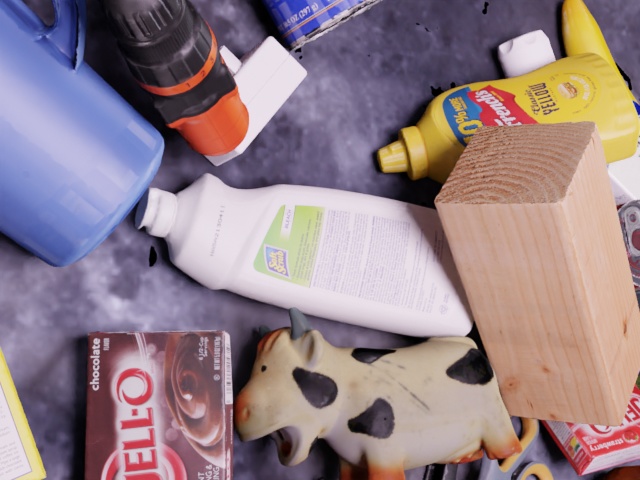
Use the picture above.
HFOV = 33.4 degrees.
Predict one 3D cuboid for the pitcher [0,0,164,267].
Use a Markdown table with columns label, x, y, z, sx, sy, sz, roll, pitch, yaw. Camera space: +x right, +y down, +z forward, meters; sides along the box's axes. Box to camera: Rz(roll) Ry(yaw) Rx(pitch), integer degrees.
| label | x | y | z | sx | sy | sz | roll | pitch | yaw |
| --- | --- | --- | --- | --- | --- | --- | --- | --- | --- |
| pitcher | -0.206 | -0.102 | 0.623 | 0.242 | 0.149 | 0.145 | 41 | 66 | -20 |

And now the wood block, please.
| label | x | y | z | sx | sy | sz | roll | pitch | yaw |
| --- | --- | --- | --- | --- | --- | --- | --- | --- | --- |
| wood block | 0.163 | 0.027 | 0.758 | 0.090 | 0.090 | 0.206 | -56 | 135 | -40 |

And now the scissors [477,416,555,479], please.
| label | x | y | z | sx | sy | sz | roll | pitch | yaw |
| --- | --- | --- | --- | --- | --- | --- | --- | --- | --- |
| scissors | 0.125 | 0.208 | 0.790 | 0.096 | 0.016 | 0.201 | 55 | 48 | -19 |

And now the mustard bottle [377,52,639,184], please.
| label | x | y | z | sx | sy | sz | roll | pitch | yaw |
| --- | --- | --- | --- | --- | --- | --- | --- | --- | --- |
| mustard bottle | 0.138 | -0.083 | 0.819 | 0.191 | 0.058 | 0.096 | -15 | 52 | -3 |

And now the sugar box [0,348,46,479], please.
| label | x | y | z | sx | sy | sz | roll | pitch | yaw |
| --- | --- | --- | --- | --- | --- | --- | --- | --- | --- |
| sugar box | -0.238 | 0.076 | 0.633 | 0.093 | 0.048 | 0.176 | -19 | 88 | -28 |

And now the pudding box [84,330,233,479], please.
| label | x | y | z | sx | sy | sz | roll | pitch | yaw |
| --- | --- | --- | --- | --- | --- | --- | --- | --- | --- |
| pudding box | -0.101 | 0.114 | 0.680 | 0.090 | 0.039 | 0.113 | -1 | 80 | 4 |

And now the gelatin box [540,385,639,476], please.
| label | x | y | z | sx | sy | sz | roll | pitch | yaw |
| --- | --- | --- | --- | --- | --- | --- | --- | --- | --- |
| gelatin box | 0.224 | 0.142 | 0.848 | 0.089 | 0.030 | 0.073 | -8 | 48 | -28 |

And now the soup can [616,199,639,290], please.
| label | x | y | z | sx | sy | sz | roll | pitch | yaw |
| --- | --- | --- | --- | --- | --- | --- | --- | --- | --- |
| soup can | 0.222 | 0.009 | 0.846 | 0.068 | 0.102 | 0.068 | 4 | 80 | -27 |

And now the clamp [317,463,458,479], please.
| label | x | y | z | sx | sy | sz | roll | pitch | yaw |
| --- | --- | --- | --- | --- | --- | --- | --- | --- | --- |
| clamp | 0.056 | 0.235 | 0.765 | 0.120 | 0.039 | 0.171 | -2 | 77 | -21 |

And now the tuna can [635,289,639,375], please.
| label | x | y | z | sx | sy | sz | roll | pitch | yaw |
| --- | --- | --- | --- | --- | --- | --- | --- | --- | --- |
| tuna can | 0.261 | 0.070 | 0.866 | 0.086 | 0.086 | 0.033 | -42 | 119 | -26 |

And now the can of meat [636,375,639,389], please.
| label | x | y | z | sx | sy | sz | roll | pitch | yaw |
| --- | --- | --- | --- | --- | --- | --- | --- | --- | --- |
| can of meat | 0.306 | 0.134 | 0.898 | 0.083 | 0.058 | 0.102 | 11 | 77 | -23 |

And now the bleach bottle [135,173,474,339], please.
| label | x | y | z | sx | sy | sz | roll | pitch | yaw |
| --- | --- | --- | --- | --- | --- | --- | --- | --- | --- |
| bleach bottle | -0.005 | 0.001 | 0.755 | 0.250 | 0.068 | 0.102 | 15 | 76 | -22 |

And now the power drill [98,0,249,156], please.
| label | x | y | z | sx | sy | sz | roll | pitch | yaw |
| --- | --- | --- | --- | --- | --- | --- | --- | --- | --- |
| power drill | -0.112 | -0.157 | 0.647 | 0.057 | 0.184 | 0.188 | -26 | 66 | -1 |

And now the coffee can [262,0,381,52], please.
| label | x | y | z | sx | sy | sz | roll | pitch | yaw |
| --- | --- | --- | --- | --- | --- | --- | --- | --- | --- |
| coffee can | -0.012 | -0.221 | 0.760 | 0.102 | 0.103 | 0.140 | -34 | 98 | -27 |

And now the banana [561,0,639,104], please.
| label | x | y | z | sx | sy | sz | roll | pitch | yaw |
| --- | --- | --- | --- | --- | --- | --- | --- | --- | --- |
| banana | 0.263 | -0.120 | 0.928 | 0.197 | 0.037 | 0.069 | 47 | 47 | -15 |
